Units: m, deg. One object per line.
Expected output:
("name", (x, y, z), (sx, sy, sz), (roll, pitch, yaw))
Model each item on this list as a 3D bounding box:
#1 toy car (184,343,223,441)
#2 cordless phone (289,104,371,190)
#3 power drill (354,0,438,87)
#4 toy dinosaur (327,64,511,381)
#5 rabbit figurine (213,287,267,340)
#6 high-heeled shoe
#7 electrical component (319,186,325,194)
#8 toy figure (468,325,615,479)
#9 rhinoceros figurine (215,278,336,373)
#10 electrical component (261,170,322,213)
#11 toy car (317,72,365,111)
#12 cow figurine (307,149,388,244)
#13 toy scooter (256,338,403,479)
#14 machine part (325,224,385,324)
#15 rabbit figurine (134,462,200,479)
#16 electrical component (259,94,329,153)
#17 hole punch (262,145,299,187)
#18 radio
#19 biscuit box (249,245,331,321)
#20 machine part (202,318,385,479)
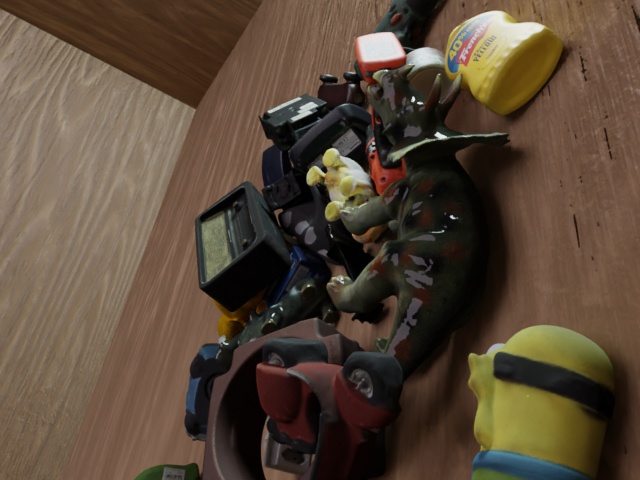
("toy car", (-0.170, 0.258, 0.917), (0.103, 0.109, 0.161), (118, 161, -80))
("cordless phone", (0.038, -0.176, 0.922), (0.146, 0.088, 0.184), (-38, 9, 29))
("power drill", (0.133, -0.317, 0.845), (0.232, 0.086, 0.207), (-45, 34, 42))
("toy dinosaur", (0.109, 0.006, 0.544), (0.192, 0.131, 0.405), (-38, 42, 48))
("rabbit figurine", (-0.139, 0.128, 0.985), (0.162, 0.122, 0.173), (60, 136, 52))
("high-heeled shoe", (-0.002, -0.003, 0.881), (0.248, 0.086, 0.145), (116, 132, -72))
("electrical component", (-0.022, -0.075, 1.009), (0.094, 0.021, 0.063), (-49, 28, 33))
("toy figure", (0.148, 0.146, 0.360), (0.089, 0.082, 0.180), (-10, 49, 40))
("rhinoceros figurine", (-0.066, 0.123, 0.767), (0.190, 0.073, 0.112), (-40, 23, -6))
("electrical component", (-0.040, -0.083, 0.938), (0.075, 0.119, 0.048), (-28, 79, 21))
("toy car", (0.037, -0.276, 1.043), (0.202, 0.053, 0.089), (-143, 58, -68))
("cow figurine", (0.055, -0.051, 0.755), (0.068, 0.098, 0.167), (-50, 46, 24))
("toy scooter", (0.001, 0.161, 0.482), (0.184, 0.075, 0.135), (-3, 82, 53))
("machine part", (0.046, 0.043, 0.691), (0.039, 0.084, 0.139), (-36, 43, 22))
("rabbit figurine", (-0.290, 0.472, 0.916), (0.121, 0.159, 0.170), (-106, 30, -44))
("electrical component", (-0.042, -0.219, 1.012), (0.115, 0.058, 0.134), (-28, 33, -8))
("hole punch", (-0.072, -0.135, 1.096), (0.142, 0.092, 0.115), (-8, 63, 59))
("radio", (-0.134, 0.001, 0.892), (0.131, 0.073, 0.230), (-37, 34, 8))
("biscuit box", (-0.061, 0.110, 0.860), (0.202, 0.059, 0.063), (-59, 24, 13))
("machine part", (-0.031, 0.205, 0.604), (0.201, 0.087, 0.201), (-26, 44, 28))
